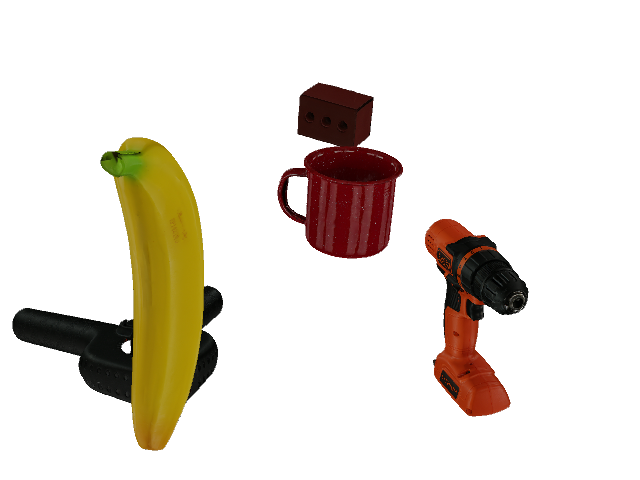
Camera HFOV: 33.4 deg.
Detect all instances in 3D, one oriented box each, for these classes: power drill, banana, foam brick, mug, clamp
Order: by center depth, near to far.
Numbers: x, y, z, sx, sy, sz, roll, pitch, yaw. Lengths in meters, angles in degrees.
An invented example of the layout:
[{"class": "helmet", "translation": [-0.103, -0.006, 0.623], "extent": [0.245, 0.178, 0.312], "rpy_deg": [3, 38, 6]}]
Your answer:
[{"class": "banana", "translation": [-0.086, 0.020, 0.550], "extent": [0.037, 0.198, 0.069], "rpy_deg": [16, 41, 21]}, {"class": "clamp", "translation": [-0.120, 0.073, 0.769], "extent": [0.164, 0.036, 0.210], "rpy_deg": [-9, 15, -25]}, {"class": "mug", "translation": [0.016, -0.037, 1.012], "extent": [0.117, 0.081, 0.093], "rpy_deg": [8, 26, 7]}, {"class": "power drill", "translation": [0.166, 0.087, 1.126], "extent": [0.057, 0.188, 0.184], "rpy_deg": [-9, 25, -14]}, {"class": "foam brick", "translation": [0.018, -0.150, 1.280], "extent": [0.078, 0.053, 0.051], "rpy_deg": [17, 32, 21]}]
